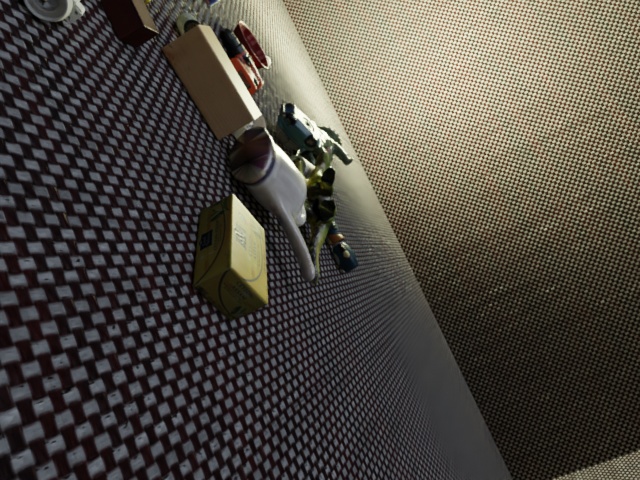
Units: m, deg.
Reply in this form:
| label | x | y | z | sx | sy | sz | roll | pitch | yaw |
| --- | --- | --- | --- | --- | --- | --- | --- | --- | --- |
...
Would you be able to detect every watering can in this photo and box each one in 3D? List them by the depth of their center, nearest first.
| label | x | y | z | sx | sy | sz | roll | pitch | yaw |
| --- | --- | --- | --- | --- | --- | --- | --- | --- | --- |
| watering can | -0.087 | -0.095 | 1.073 | 0.220 | 0.103 | 0.356 | 47 | 21 | -46 |

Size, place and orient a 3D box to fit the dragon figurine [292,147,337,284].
| label | x | y | z | sx | sy | sz | roll | pitch | yaw |
| --- | --- | --- | --- | --- | --- | --- | --- | --- | --- |
| dragon figurine | 0.004 | -0.068 | 1.346 | 0.239 | 0.122 | 0.416 | 54 | 36 | -68 |
